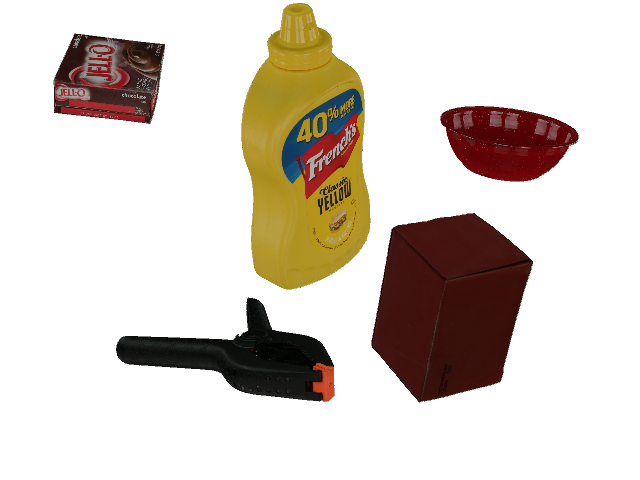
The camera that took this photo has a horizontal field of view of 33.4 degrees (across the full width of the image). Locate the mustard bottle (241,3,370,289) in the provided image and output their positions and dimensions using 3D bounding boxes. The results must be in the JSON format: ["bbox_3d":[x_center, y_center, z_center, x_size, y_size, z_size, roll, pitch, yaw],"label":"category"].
[{"bbox_3d":[-0.009,-0.066,0.715,0.058,0.192,0.096,28,46,36],"label":"mustard bottle"}]

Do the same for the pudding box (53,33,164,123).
[{"bbox_3d":[-0.197,-0.153,1.003,0.090,0.039,0.113,7,31,-6],"label":"pudding box"}]

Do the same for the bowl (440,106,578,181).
[{"bbox_3d":[0.217,-0.110,1.254,0.162,0.055,0.162,5,23,-2],"label":"bowl"}]

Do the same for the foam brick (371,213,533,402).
[{"bbox_3d":[0.064,0.033,0.539,0.052,0.078,0.051,-9,36,-26],"label":"foam brick"}]

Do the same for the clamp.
[{"bbox_3d":[-0.057,0.097,0.958,0.210,0.036,0.164,11,22,39],"label":"clamp"}]
